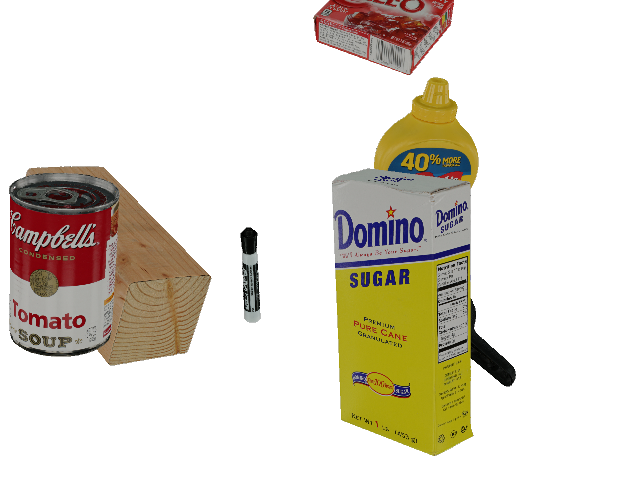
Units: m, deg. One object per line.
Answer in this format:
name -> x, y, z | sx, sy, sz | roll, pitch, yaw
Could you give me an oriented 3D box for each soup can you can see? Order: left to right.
soup can -> -0.166, 0.015, 0.687 | 0.068, 0.102, 0.068 | 6, 22, -3

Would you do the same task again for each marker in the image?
marker -> -0.078, 0.039, 1.196 | 0.020, 0.121, 0.020 | 0, 32, 0

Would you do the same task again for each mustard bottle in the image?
mustard bottle -> 0.097, -0.058, 0.996 | 0.096, 0.192, 0.058 | 2, 27, -7

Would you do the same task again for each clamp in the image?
clamp -> 0.147, 0.100, 1.168 | 0.120, 0.171, 0.039 | 6, -44, -5

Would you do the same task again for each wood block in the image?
wood block -> -0.205, 0.017, 1.022 | 0.090, 0.091, 0.206 | -5, 35, -42

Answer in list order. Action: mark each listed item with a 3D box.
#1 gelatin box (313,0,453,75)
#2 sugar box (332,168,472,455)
gelatin box -> 0.050, -0.176, 0.850 | 0.089, 0.030, 0.073 | 24, 53, 20
sugar box -> 0.054, 0.045, 0.711 | 0.048, 0.176, 0.094 | -17, 19, -40
